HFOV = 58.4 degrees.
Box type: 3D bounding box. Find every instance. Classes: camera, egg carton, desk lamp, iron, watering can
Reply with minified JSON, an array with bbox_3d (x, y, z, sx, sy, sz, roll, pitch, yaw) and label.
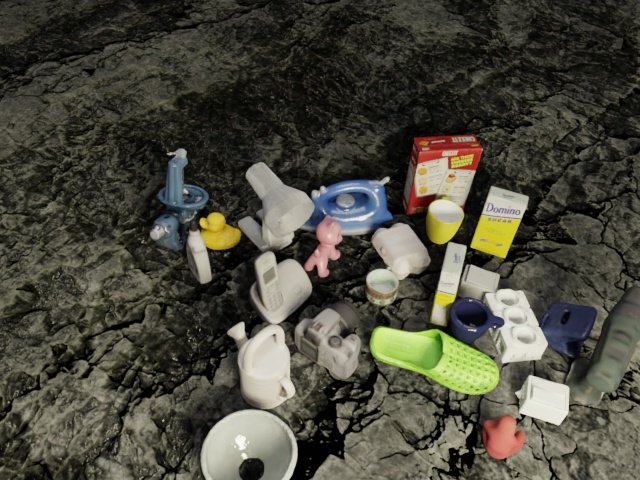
[{"bbox_3d":[0.037,0.191,1.204,0.142,0.101,0.137,31,52,24],"label":"camera"},{"bbox_3d":[0.194,0.025,1.398,0.107,0.069,0.150,-17,49,-19],"label":"egg carton"},{"bbox_3d":[-0.113,-0.068,1.367,0.118,0.214,0.202,-29,54,-28],"label":"desk lamp"},{"bbox_3d":[0.057,-0.097,1.456,0.258,0.141,0.118,-6,47,-9],"label":"iron"},{"bbox_3d":[-0.113,0.228,1.093,0.172,0.194,0.101,20,48,15],"label":"watering can"}]

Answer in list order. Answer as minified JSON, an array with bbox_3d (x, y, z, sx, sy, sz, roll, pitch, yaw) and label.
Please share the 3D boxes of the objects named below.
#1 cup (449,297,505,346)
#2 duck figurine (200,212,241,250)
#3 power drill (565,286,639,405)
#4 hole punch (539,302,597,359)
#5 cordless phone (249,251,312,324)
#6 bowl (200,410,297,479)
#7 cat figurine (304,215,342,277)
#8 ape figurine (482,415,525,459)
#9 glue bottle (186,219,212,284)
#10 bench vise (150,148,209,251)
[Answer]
[{"bbox_3d":[0.329,0.187,1.232,0.117,0.095,0.091,9,46,5],"label":"cup"},{"bbox_3d":[-0.248,-0.029,1.409,0.104,0.086,0.077,6,46,3],"label":"duck figurine"},{"bbox_3d":[0.564,0.224,1.132,0.075,0.208,0.230,25,50,20],"label":"power drill"},{"bbox_3d":[0.536,0.186,1.248,0.101,0.091,0.109,26,50,20],"label":"hole punch"},{"bbox_3d":[-0.087,0.080,1.244,0.094,0.185,0.148,31,52,24],"label":"cordless phone"},{"bbox_3d":[-0.124,0.393,1.016,0.167,0.075,0.167,2,46,-2],"label":"bowl"},{"bbox_3d":[0.013,0.005,1.371,0.067,0.118,0.128,19,48,14],"label":"cat figurine"},{"bbox_3d":[0.342,0.359,1.067,0.077,0.092,0.076,32,52,25],"label":"ape figurine"},{"bbox_3d":[-0.279,0.019,1.300,0.037,0.173,0.078,-23,51,-23],"label":"glue bottle"},{"bbox_3d":[-0.336,-0.094,1.374,0.121,0.220,0.207,2,46,-1],"label":"bench vise"}]
